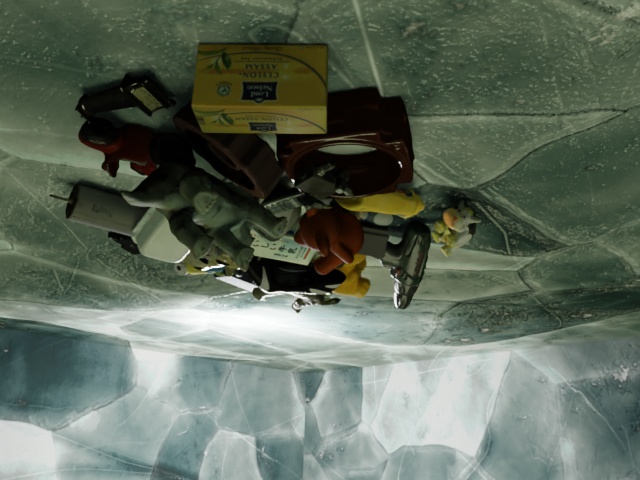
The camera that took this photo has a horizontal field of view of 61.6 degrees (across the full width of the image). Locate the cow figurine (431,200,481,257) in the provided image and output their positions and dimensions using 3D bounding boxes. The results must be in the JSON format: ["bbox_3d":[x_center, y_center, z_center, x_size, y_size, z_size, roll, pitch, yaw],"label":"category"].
[{"bbox_3d":[0.296,-0.032,1.129,0.098,0.068,0.167,-30,161,-6],"label":"cow figurine"}]

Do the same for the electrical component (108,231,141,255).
[{"bbox_3d":[-0.412,-0.007,1.268,0.115,0.058,0.134,-3,158,18],"label":"electrical component"}]

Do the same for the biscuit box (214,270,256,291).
[{"bbox_3d":[-0.210,0.101,1.526,0.059,0.063,0.202,-11,155,32],"label":"biscuit box"}]

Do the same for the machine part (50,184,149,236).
[{"bbox_3d":[-0.428,-0.056,1.112,0.243,0.079,0.079,19,153,-37],"label":"machine part"}]

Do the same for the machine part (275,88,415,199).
[{"bbox_3d":[0.043,-0.141,0.850,0.201,0.087,0.201,-5,160,14],"label":"machine part"}]

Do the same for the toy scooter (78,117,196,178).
[{"bbox_3d":[-0.306,-0.138,0.896,0.184,0.075,0.135,14,155,-22],"label":"toy scooter"}]

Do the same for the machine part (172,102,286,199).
[{"bbox_3d":[-0.135,-0.138,0.806,0.179,0.056,0.179,35,169,8],"label":"machine part"}]

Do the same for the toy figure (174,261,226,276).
[{"bbox_3d":[-0.293,0.054,1.387,0.180,0.082,0.089,-7,155,15],"label":"toy figure"}]

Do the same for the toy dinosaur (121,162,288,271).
[{"bbox_3d":[-0.191,-0.058,0.840,0.192,0.131,0.404,33,178,31],"label":"toy dinosaur"}]

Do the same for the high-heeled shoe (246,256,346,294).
[{"bbox_3d":[-0.055,0.072,1.222,0.145,0.086,0.248,-15,154,30],"label":"high-heeled shoe"}]

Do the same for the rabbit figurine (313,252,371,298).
[{"bbox_3d":[0.061,0.049,1.347,0.162,0.122,0.173,14,143,-7],"label":"rabbit figurine"}]

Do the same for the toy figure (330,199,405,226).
[{"bbox_3d":[0.097,-0.061,1.094,0.154,0.064,0.058,4,-172,-15],"label":"toy figure"}]

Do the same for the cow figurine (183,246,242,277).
[{"bbox_3d":[-0.245,0.032,1.250,0.127,0.085,0.195,37,153,-25],"label":"cow figurine"}]

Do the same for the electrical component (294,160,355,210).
[{"bbox_3d":[0.006,-0.082,0.825,0.078,0.045,0.102,19,153,-41],"label":"electrical component"}]

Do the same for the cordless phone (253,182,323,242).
[{"bbox_3d":[-0.049,-0.070,1.053,0.184,0.089,0.146,-13,155,18],"label":"cordless phone"}]

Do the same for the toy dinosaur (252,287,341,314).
[{"bbox_3d":[-0.087,0.098,1.467,0.199,0.105,0.471,-25,143,36],"label":"toy dinosaur"}]

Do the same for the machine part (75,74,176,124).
[{"bbox_3d":[-0.288,-0.203,0.780,0.139,0.039,0.084,-8,165,18],"label":"machine part"}]

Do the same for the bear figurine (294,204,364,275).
[{"bbox_3d":[0.001,-0.005,0.991,0.132,0.120,0.196,-24,169,26],"label":"bear figurine"}]

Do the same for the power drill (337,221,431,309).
[{"bbox_3d":[0.143,0.051,1.236,0.207,0.086,0.231,18,121,-1],"label":"power drill"}]

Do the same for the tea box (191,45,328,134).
[{"bbox_3d":[-0.074,-0.196,0.700,0.170,0.098,0.068,0,160,0],"label":"tea box"}]
